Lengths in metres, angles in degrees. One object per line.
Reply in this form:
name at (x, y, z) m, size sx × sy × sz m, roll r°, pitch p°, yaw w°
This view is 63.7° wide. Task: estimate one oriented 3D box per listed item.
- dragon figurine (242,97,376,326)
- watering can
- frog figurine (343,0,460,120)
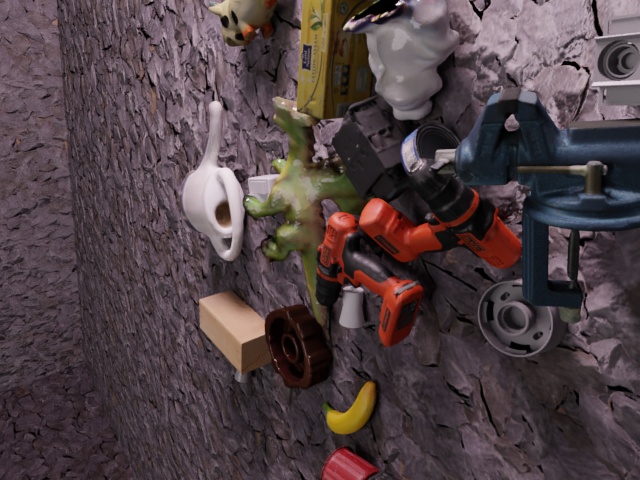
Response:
dragon figurine at (0.003, -0.044, 0.874) m, size 0.241 × 0.408 × 0.124 m, roll -15°, pitch 12°, yaw 48°
watering can at (-0.241, -0.126, 1.163) m, size 0.105 × 0.224 × 0.345 m, roll -12°, pitch -80°, yaw -35°
frog figurine at (0.120, -0.239, 0.668) m, size 0.157 × 0.137 × 0.125 m, roll 51°, pitch -125°, yaw -29°
